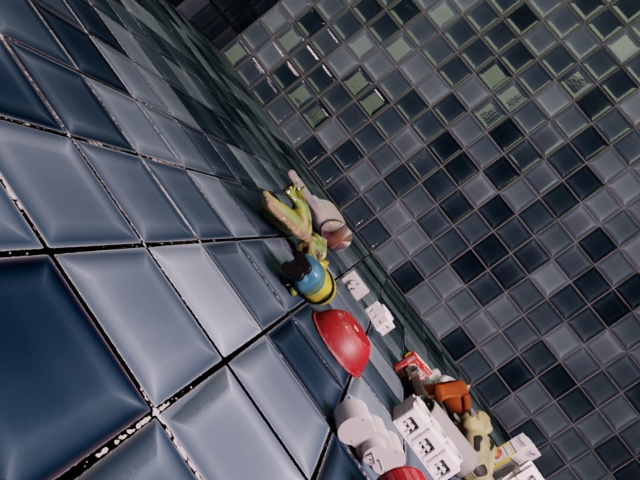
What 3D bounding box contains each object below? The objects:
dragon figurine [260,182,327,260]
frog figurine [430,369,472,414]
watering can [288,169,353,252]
[{"bbox_3d":[-0.043,-0.004,1.238,0.122,0.243,0.411,-30,-3,10],"label":"dragon figurine"},{"bbox_3d":[0.364,0.456,1.567,0.160,0.125,0.134,21,-31,23],"label":"frog figurine"},{"bbox_3d":[0.006,-0.092,1.829,0.342,0.103,0.229,46,10,-41],"label":"watering can"}]
